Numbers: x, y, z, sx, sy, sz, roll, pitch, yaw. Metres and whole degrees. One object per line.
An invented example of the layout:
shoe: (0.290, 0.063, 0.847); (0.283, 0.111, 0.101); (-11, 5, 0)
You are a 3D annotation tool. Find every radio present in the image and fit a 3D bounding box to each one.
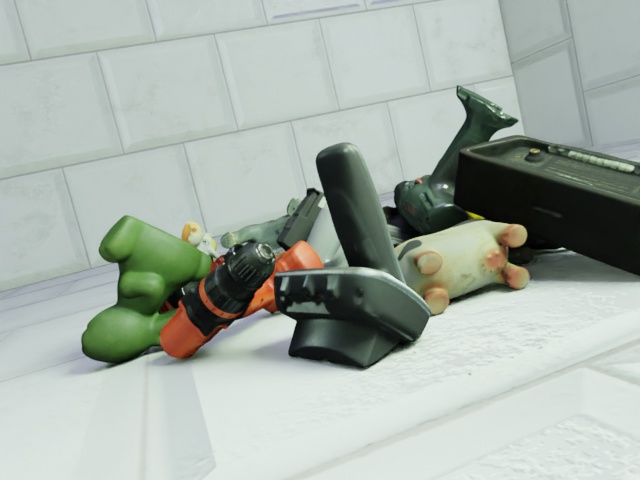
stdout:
radio: (0.273, -0.049, 0.577); (0.131, 0.073, 0.230); (-21, 35, -36)

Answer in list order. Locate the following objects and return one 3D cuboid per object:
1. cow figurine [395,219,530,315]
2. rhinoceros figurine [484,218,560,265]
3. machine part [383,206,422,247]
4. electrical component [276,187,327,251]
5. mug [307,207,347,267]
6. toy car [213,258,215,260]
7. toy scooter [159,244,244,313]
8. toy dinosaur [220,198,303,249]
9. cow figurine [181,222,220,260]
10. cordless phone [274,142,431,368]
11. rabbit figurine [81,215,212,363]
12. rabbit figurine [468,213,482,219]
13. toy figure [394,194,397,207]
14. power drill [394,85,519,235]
cow figurine: (0.110, 0.029, 0.587); (0.195, 0.085, 0.127); (-17, 13, -9)
rhinoceros figurine: (0.285, -0.017, 0.715); (0.190, 0.073, 0.112); (-18, -3, -24)
machine part: (0.115, -0.015, 0.818); (0.084, 0.039, 0.139); (7, 22, -4)
electrical component: (-0.002, -0.003, 0.875); (0.134, 0.115, 0.058); (-59, 12, -6)
mug: (0.019, 0.017, 0.793); (0.081, 0.107, 0.110); (28, 0, -20)
toy car: (-0.204, 0.064, 1.063); (0.073, 0.056, 0.202); (-17, 7, -33)
toy scooter: (-0.195, 0.077, 0.841); (0.135, 0.075, 0.184); (-33, 4, 36)
toy dinosaur: (-0.074, -0.003, 1.169); (0.405, 0.131, 0.192); (-15, -8, 29)
cow figurine: (-0.215, 0.042, 0.929); (0.098, 0.068, 0.167); (8, -48, -33)
cordless phone: (0.009, 0.012, 0.486); (0.089, 0.184, 0.147); (-24, 12, -39)
rabbit figurine: (-0.221, 0.075, 0.669); (0.159, 0.170, 0.121); (30, -13, -25)
rabbit figurine: (0.299, -0.073, 0.856); (0.173, 0.122, 0.162); (-45, -32, -4)
toy figure: (0.232, -0.061, 1.013); (0.180, 0.082, 0.089); (0, 14, 14)
power drill: (0.176, -0.109, 0.761); (0.086, 0.207, 0.232); (28, 20, -14)
